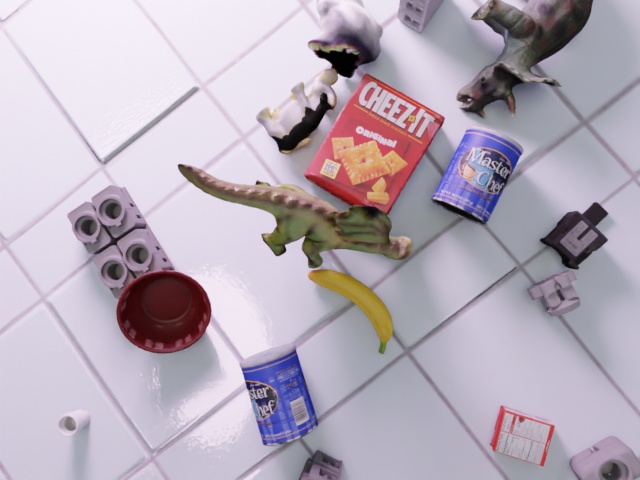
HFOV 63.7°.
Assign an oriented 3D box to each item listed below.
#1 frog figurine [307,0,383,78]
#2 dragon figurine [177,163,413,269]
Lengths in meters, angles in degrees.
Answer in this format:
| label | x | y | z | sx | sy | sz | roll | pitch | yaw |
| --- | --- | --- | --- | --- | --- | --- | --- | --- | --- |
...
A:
| label | x | y | z | sx | sy | sz | roll | pitch | yaw |
| --- | --- | --- | --- | --- | --- | --- | --- | --- | --- |
| frog figurine | 0.054 | -0.391 | 0.916 | 0.137 | 0.122 | 0.161 | 17 | 79 | -26 |
| dragon figurine | 0.002 | -0.041 | 0.810 | 0.242 | 0.406 | 0.124 | -5 | 69 | 44 |
